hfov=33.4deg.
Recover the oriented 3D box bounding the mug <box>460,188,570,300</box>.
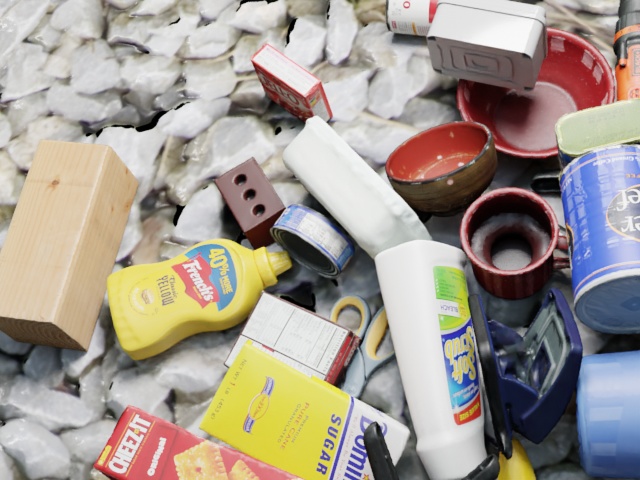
[{"bbox_3d":[0.199,0.009,1.045,0.117,0.081,0.093,3,66,14],"label":"mug"}]

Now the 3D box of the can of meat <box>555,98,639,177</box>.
[{"bbox_3d":[0.279,-0.084,1.027,0.102,0.084,0.057,-13,53,10],"label":"can of meat"}]

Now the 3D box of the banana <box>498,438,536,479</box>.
[{"bbox_3d":[0.161,0.276,0.940,0.037,0.069,0.197,-13,46,53],"label":"banana"}]

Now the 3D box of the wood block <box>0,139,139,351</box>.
[{"bbox_3d":[-0.277,0.005,1.150,0.091,0.090,0.206,6,67,16],"label":"wood block"}]

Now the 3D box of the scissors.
[{"bbox_3d":[0.020,0.136,1.063,0.096,0.016,0.201,29,74,25],"label":"scissors"}]

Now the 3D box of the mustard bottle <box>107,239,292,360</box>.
[{"bbox_3d":[-0.121,0.051,1.111,0.191,0.058,0.096,-19,61,2],"label":"mustard bottle"}]

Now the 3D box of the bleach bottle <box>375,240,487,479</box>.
[{"bbox_3d":[0.117,0.130,1.008,0.068,0.102,0.251,-22,69,32],"label":"bleach bottle"}]

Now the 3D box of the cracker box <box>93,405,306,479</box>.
[{"bbox_3d":[-0.072,0.234,0.953,0.214,0.164,0.072,19,68,20],"label":"cracker box"}]

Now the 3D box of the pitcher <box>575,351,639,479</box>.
[{"bbox_3d":[0.349,0.141,0.931,0.243,0.149,0.145,-4,97,14],"label":"pitcher"}]

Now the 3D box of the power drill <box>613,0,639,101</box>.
[{"bbox_3d":[0.403,-0.196,1.114,0.188,0.057,0.184,1,69,16],"label":"power drill"}]

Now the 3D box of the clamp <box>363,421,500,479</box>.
[{"bbox_3d":[0.074,0.244,0.941,0.120,0.039,0.171,24,100,14],"label":"clamp"}]

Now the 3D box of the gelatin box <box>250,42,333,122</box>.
[{"bbox_3d":[-0.032,-0.170,1.187,0.089,0.073,0.030,37,77,25],"label":"gelatin box"}]

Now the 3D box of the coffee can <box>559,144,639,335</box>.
[{"bbox_3d":[0.274,0.000,0.961,0.103,0.103,0.140,-5,56,10],"label":"coffee can"}]

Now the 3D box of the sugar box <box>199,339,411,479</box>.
[{"bbox_3d":[-0.014,0.175,0.990,0.176,0.048,0.093,28,90,3],"label":"sugar box"}]

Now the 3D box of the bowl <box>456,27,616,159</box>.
[{"bbox_3d":[0.227,-0.144,1.127,0.162,0.055,0.162,-5,64,10],"label":"bowl"}]

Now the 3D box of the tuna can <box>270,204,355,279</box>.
[{"bbox_3d":[-0.007,0.001,1.093,0.086,0.086,0.033,28,72,23],"label":"tuna can"}]

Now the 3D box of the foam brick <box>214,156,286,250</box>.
[{"bbox_3d":[-0.070,-0.038,1.145,0.053,0.051,0.078,-31,63,-3],"label":"foam brick"}]

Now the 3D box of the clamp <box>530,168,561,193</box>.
[{"bbox_3d":[0.330,-0.061,1.072,0.210,0.036,0.165,-36,55,-12],"label":"clamp"}]

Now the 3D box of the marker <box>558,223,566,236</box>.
[{"bbox_3d":[0.234,-0.012,1.083,0.121,0.020,0.020,37,77,25],"label":"marker"}]

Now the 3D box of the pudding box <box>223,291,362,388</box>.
[{"bbox_3d":[-0.028,0.112,1.061,0.114,0.039,0.090,23,78,27],"label":"pudding box"}]

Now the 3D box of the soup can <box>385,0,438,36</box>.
[{"bbox_3d":[0.131,-0.263,1.199,0.102,0.068,0.068,8,67,17],"label":"soup can"}]
